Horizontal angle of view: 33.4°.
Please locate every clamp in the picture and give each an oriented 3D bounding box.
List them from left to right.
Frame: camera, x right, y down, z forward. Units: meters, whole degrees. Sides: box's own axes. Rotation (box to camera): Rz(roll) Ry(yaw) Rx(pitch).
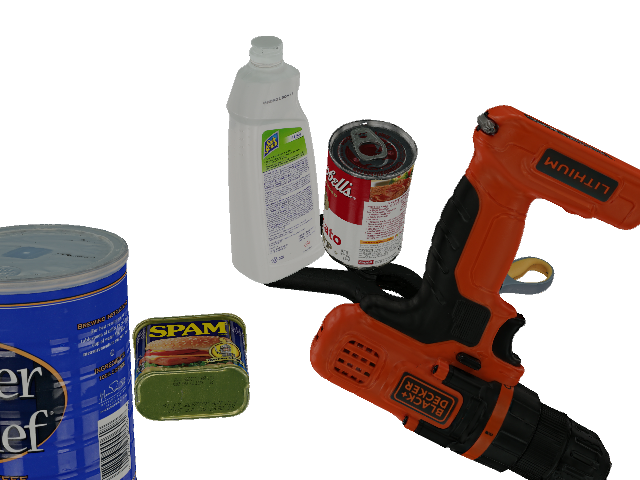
[{"bbox_3d":[0.042,0.048,1.216,0.210,0.036,0.164,29,36,21],"label":"clamp"}]

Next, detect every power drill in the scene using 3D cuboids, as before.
[{"bbox_3d":[0.111,0.035,0.588,0.184,0.188,0.057,27,12,-5],"label":"power drill"}]

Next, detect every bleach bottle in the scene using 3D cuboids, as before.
[{"bbox_3d":[-0.044,-0.083,1.057,0.102,0.251,0.068,-29,44,-36],"label":"bleach bottle"}]

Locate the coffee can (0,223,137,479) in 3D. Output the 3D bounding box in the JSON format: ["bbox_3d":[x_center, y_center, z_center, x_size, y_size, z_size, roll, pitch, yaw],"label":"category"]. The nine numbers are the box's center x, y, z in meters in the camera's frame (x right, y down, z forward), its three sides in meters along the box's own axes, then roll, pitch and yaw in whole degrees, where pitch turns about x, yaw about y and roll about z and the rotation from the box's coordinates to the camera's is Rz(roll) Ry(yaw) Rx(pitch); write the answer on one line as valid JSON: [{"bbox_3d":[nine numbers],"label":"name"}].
[{"bbox_3d":[-0.150,0.071,0.563,0.103,0.140,0.103,0,16,0],"label":"coffee can"}]

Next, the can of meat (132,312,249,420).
[{"bbox_3d":[-0.112,0.110,0.927,0.102,0.057,0.084,-3,28,-6],"label":"can of meat"}]

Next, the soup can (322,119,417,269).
[{"bbox_3d":[0.037,-0.035,0.841,0.068,0.068,0.102,2,-45,-2],"label":"soup can"}]

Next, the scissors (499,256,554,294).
[{"bbox_3d":[0.148,0.036,1.025,0.201,0.016,0.096,-11,38,-42],"label":"scissors"}]
